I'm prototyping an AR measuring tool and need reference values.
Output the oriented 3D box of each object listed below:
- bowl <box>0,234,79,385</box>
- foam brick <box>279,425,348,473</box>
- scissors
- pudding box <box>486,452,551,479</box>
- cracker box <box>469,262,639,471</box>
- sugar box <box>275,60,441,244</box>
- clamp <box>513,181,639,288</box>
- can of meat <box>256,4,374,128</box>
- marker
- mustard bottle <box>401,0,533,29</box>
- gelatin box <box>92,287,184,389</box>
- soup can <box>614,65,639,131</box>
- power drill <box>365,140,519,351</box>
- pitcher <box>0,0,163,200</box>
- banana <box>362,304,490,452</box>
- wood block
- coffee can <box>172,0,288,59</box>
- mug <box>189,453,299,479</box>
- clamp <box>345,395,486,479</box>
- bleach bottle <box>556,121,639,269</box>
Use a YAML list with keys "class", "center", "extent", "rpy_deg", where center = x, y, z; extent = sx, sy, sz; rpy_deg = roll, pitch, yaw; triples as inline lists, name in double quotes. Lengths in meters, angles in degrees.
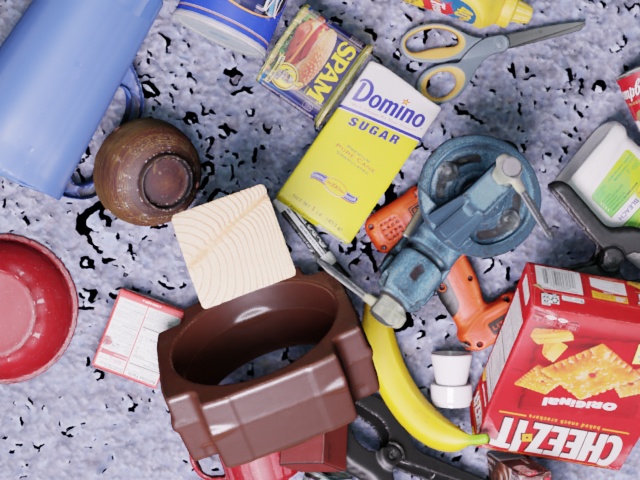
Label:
- class: "bowl"
  center: [-0.336, 0.074, 1.110]
  extent: [0.162, 0.055, 0.162]
  rpy_deg: [0, 92, -3]
- class: "foam brick"
  center: [-0.006, 0.192, 1.079]
  extent: [0.051, 0.053, 0.078]
  rpy_deg: [-8, 67, 28]
- class: "scissors"
  center: [0.185, -0.191, 1.148]
  extent: [0.201, 0.016, 0.096]
  rpy_deg: [2, 93, -3]
- class: "pudding box"
  center: [0.211, 0.274, 1.112]
  extent: [0.039, 0.113, 0.090]
  rpy_deg: [-6, 92, -6]
- class: "cracker box"
  center: [0.258, 0.134, 1.076]
  extent: [0.164, 0.072, 0.214]
  rpy_deg: [11, 129, -3]
- class: "sugar box"
  center: [0.040, -0.092, 1.120]
  extent: [0.093, 0.048, 0.176]
  rpy_deg: [34, 85, -5]
- class: "clamp"
  center: [0.291, 0.008, 1.093]
  extent: [0.171, 0.039, 0.120]
  rpy_deg: [8, 103, -7]
- class: "can of meat"
  center: [-0.007, -0.184, 1.119]
  extent: [0.084, 0.057, 0.102]
  rpy_deg: [35, 90, -1]
- class: "marker"
  center: [-0.008, 0.001, 1.142]
  extent: [0.020, 0.020, 0.121]
  rpy_deg: [-38, 93, -1]
- class: "mustard bottle"
  center: [0.128, -0.263, 1.103]
  extent: [0.191, 0.096, 0.058]
  rpy_deg: [17, 90, -3]
- class: "gelatin box"
  center: [-0.192, 0.104, 1.131]
  extent: [0.073, 0.030, 0.089]
  rpy_deg: [21, 90, -4]
- class: "soup can"
  center: [0.365, -0.142, 1.132]
  extent: [0.068, 0.068, 0.102]
  rpy_deg: [-26, 93, -2]
- class: "power drill"
  center: [0.167, 0.008, 1.133]
  extent: [0.184, 0.057, 0.187]
  rpy_deg: [-32, 90, 2]
- class: "pitcher"
  center: [-0.254, -0.166, 1.081]
  extent: [0.145, 0.149, 0.243]
  rpy_deg: [30, 87, 12]
- class: "banana"
  center: [0.095, 0.153, 1.125]
  extent: [0.070, 0.037, 0.198]
  rpy_deg: [-43, 72, 12]
- class: "wood block"
  center: [-0.082, 0.002, 1.045]
  extent: [0.091, 0.206, 0.090]
  rpy_deg: [-20, 92, -2]
- class: "coffee can"
  center: [-0.076, -0.271, 1.090]
  extent: [0.103, 0.103, 0.140]
  rpy_deg: [24, 90, -3]
- class: "mug"
  center: [-0.078, 0.213, 1.108]
  extent: [0.117, 0.093, 0.081]
  rpy_deg: [-18, 97, -11]
- class: "clamp"
  center: [0.066, 0.239, 1.111]
  extent: [0.210, 0.036, 0.164]
  rpy_deg: [45, 51, 6]
- class: "bleach bottle"
  center: [0.373, -0.010, 1.139]
  extent: [0.251, 0.068, 0.102]
  rpy_deg: [39, 91, -5]
